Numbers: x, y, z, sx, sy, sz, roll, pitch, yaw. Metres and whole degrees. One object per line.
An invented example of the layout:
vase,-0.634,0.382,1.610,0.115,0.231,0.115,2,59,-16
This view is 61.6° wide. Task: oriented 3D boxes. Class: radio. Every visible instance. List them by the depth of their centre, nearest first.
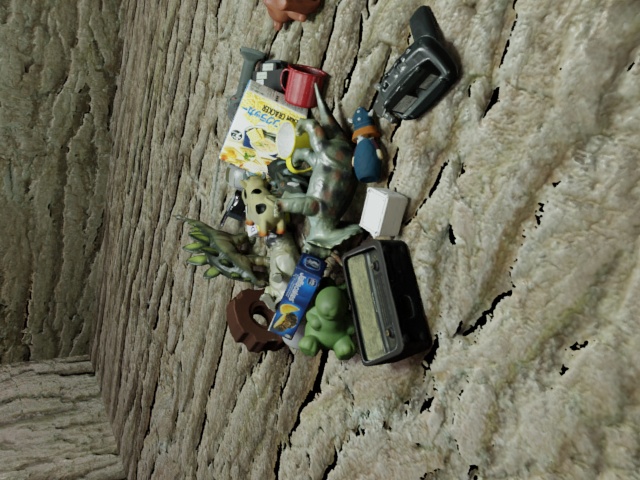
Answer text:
radio,0.123,0.118,1.036,0.131,0.073,0.229,-33,63,51

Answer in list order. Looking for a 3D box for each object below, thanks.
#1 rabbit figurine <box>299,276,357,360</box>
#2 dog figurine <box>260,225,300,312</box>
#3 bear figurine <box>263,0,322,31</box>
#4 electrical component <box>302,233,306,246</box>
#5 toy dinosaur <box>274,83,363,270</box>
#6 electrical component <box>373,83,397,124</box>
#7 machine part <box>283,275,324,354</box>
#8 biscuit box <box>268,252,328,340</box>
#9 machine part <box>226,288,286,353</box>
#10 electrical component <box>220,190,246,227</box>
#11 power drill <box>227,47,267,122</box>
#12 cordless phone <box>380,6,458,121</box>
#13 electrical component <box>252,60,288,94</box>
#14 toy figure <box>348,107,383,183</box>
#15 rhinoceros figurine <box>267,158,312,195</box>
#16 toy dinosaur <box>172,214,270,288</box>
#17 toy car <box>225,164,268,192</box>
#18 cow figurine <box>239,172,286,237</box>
rabbit figurine,0.033,0.152,1.122,0.170,0.121,0.159,94,-169,-52
dog figurine,-0.096,0.074,1.359,0.172,0.121,0.191,-61,29,31
bear figurine,-0.088,-0.587,1.305,0.196,0.132,0.120,14,100,49
electrical component,-0.002,-0.004,1.246,0.102,0.045,0.078,-53,47,42
toy dinosaur,0.020,-0.130,1.144,0.131,0.192,0.404,89,-164,-88
electrical component,0.131,-0.274,1.070,0.094,0.021,0.063,54,133,40
machine part,-0.032,0.171,1.262,0.079,0.079,0.243,47,126,45
biscuit box,-0.049,0.123,1.154,0.063,0.059,0.202,-64,-2,-55
machine part,-0.149,0.200,1.360,0.056,0.179,0.179,-54,48,39
electrical component,-0.246,-0.087,1.566,0.119,0.048,0.075,-63,19,15
power drill,-0.204,-0.419,1.479,0.232,0.086,0.207,-122,41,-70
cordless phone,0.167,-0.329,0.986,0.146,0.089,0.184,-43,44,48
electrical component,-0.119,-0.393,1.386,0.115,0.058,0.134,13,101,37
toy figure,0.093,-0.194,1.096,0.057,0.064,0.154,70,-164,-76
rhinoceros figurine,-0.072,-0.142,1.294,0.190,0.112,0.073,57,132,50
toy dinosaur,-0.279,0.025,1.522,0.472,0.198,0.105,35,116,48
toy car,-0.213,-0.182,1.509,0.162,0.103,0.109,29,113,50
cow figurine,-0.148,-0.096,1.343,0.195,0.085,0.127,38,127,57
